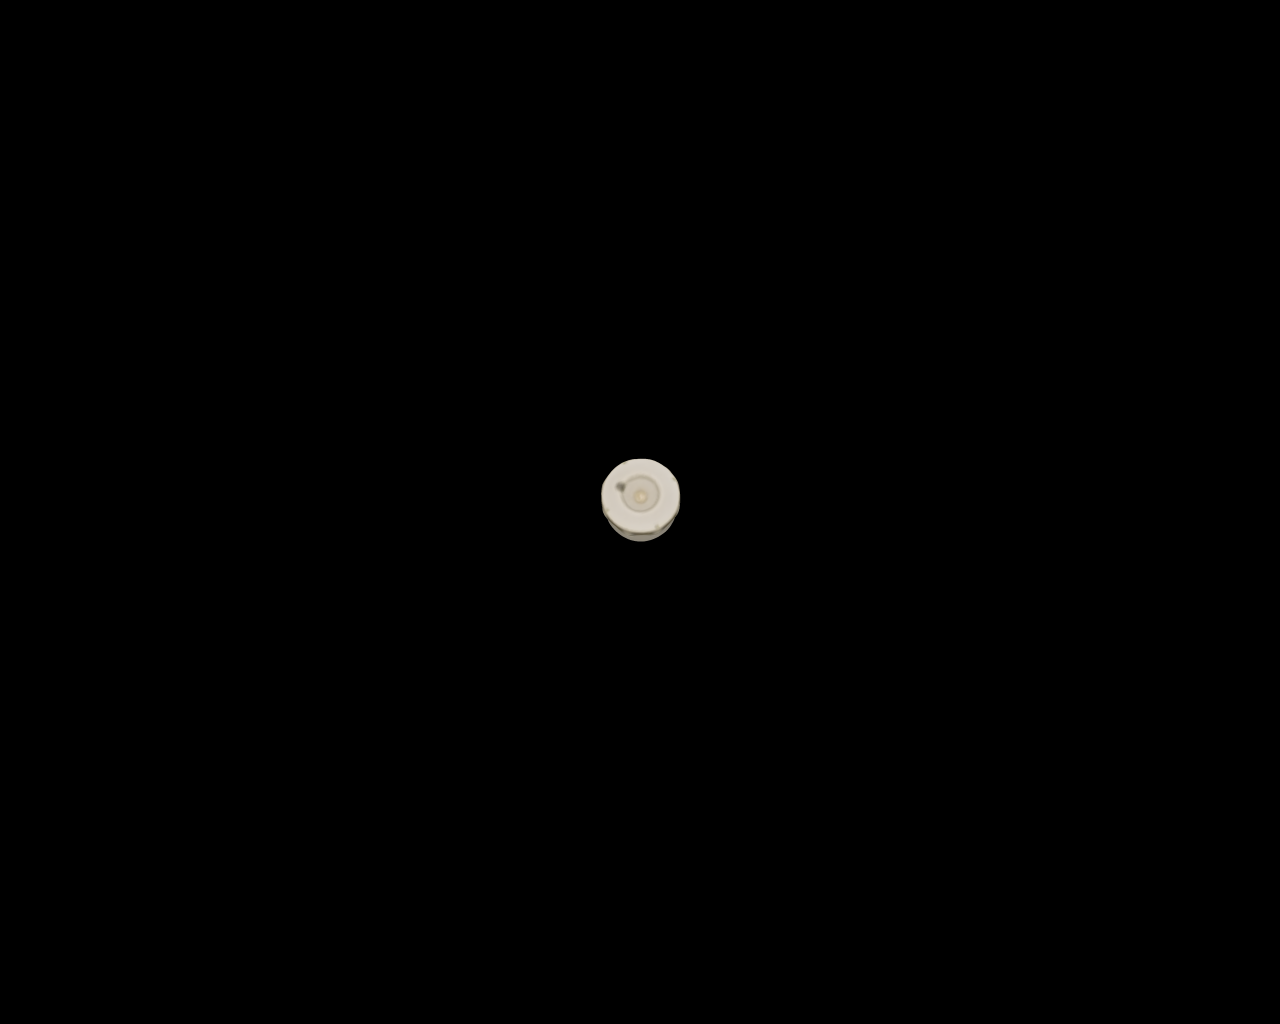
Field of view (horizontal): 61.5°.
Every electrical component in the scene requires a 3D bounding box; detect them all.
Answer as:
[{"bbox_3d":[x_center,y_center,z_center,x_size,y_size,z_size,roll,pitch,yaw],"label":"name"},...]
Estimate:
[{"bbox_3d":[0.001,-0.003,0.650,0.048,0.048,0.062,0,-16,0],"label":"electrical component"}]
